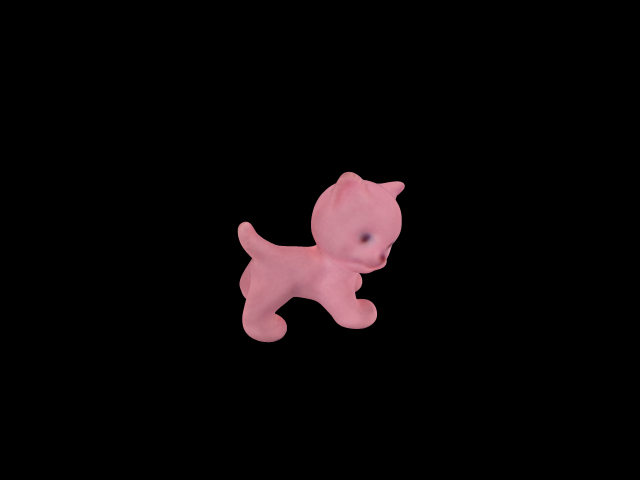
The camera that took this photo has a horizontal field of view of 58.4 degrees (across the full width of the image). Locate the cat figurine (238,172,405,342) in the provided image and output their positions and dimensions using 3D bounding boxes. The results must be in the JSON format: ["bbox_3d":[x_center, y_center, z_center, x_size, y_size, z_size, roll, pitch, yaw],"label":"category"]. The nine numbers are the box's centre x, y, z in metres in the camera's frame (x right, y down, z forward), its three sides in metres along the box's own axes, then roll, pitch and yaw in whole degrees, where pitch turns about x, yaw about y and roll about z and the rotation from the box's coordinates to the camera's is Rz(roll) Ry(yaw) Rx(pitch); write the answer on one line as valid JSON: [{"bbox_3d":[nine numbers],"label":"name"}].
[{"bbox_3d":[0.004,0.001,0.400,0.128,0.118,0.067,-8,35,-11],"label":"cat figurine"}]
